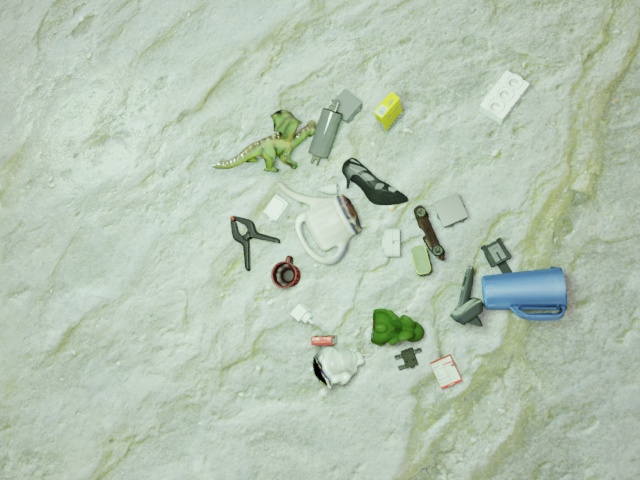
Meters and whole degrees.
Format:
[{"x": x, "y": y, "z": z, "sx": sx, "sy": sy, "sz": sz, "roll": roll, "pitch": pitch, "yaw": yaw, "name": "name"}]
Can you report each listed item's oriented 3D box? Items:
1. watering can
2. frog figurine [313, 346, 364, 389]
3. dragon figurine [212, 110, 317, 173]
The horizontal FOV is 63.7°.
[{"x": 0.005, "y": -0.091, "z": 1.799, "sx": 0.223, "sy": 0.104, "sz": 0.349, "roll": -28, "pitch": 83, "yaw": 8, "name": "watering can"}, {"x": 0.060, "y": 0.412, "z": 1.722, "sx": 0.161, "sy": 0.120, "sz": 0.139, "roll": -23, "pitch": 64, "yaw": -27, "name": "frog figurine"}, {"x": -0.169, "y": -0.356, "z": 1.802, "sx": 0.124, "sy": 0.413, "sz": 0.237, "roll": 48, "pitch": 134, "yaw": 30, "name": "dragon figurine"}]
